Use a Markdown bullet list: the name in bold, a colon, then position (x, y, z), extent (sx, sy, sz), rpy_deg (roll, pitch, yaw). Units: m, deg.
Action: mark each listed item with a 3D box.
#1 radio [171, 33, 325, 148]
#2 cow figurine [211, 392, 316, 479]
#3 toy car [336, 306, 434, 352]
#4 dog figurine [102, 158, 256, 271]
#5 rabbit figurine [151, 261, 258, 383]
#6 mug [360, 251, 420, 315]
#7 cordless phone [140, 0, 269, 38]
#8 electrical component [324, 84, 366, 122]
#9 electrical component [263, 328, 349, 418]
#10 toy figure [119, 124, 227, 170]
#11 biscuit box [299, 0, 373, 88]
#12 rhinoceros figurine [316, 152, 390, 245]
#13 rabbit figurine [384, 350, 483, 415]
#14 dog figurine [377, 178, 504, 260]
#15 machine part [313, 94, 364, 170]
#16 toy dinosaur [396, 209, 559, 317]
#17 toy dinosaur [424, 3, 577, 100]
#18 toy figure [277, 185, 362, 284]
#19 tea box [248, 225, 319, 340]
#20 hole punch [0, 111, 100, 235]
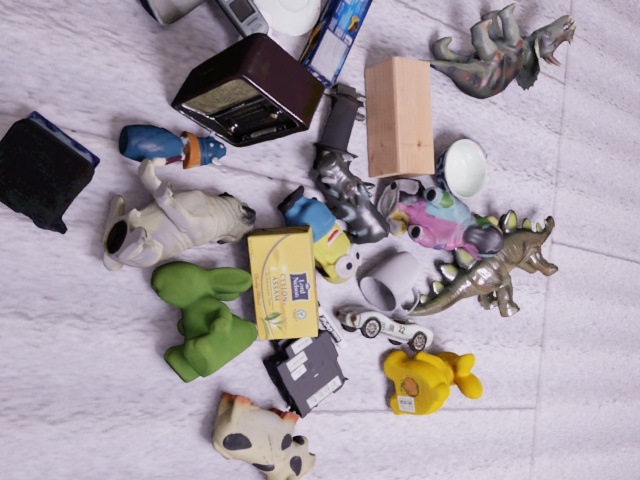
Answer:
- **radio**: position (-0.106, -0.202, 0.767), extent (0.131, 0.230, 0.073), rpy_deg (32, 75, -32)
- **cow figurine**: position (-0.085, 0.330, 0.855), extent (0.194, 0.086, 0.127), rpy_deg (32, 68, -30)
- **toy car**: position (0.121, 0.161, 0.990), extent (0.201, 0.074, 0.056), rpy_deg (21, 82, -30)
- **dog figurine**: position (-0.201, -0.007, 0.790), extent (0.172, 0.121, 0.190), rpy_deg (-45, 139, 14)
- **rabbit figurine**: position (-0.170, 0.098, 0.791), extent (0.159, 0.121, 0.170), rpy_deg (-32, 91, -32)
- **mug**: position (0.146, 0.077, 0.999), extent (0.109, 0.081, 0.107), rpy_deg (45, 58, 1)
- **cordless phone**: position (-0.174, -0.351, 0.799), extent (0.184, 0.089, 0.146), rpy_deg (49, 66, -17)
- **electrical component**: position (0.043, -0.248, 0.978), extent (0.094, 0.021, 0.063), rpy_deg (5, 87, -32)
- **electrical component**: position (-0.026, 0.210, 0.909), extent (0.115, 0.058, 0.134), rpy_deg (-30, 104, -30)
- **toy figure**: position (-0.215, -0.138, 0.797), extent (0.154, 0.058, 0.064), rpy_deg (3, 94, -37)
- **biscuit box**: position (0.025, -0.363, 0.945), extent (0.059, 0.063, 0.202), rpy_deg (31, 73, -27)
- **rhinoceros figurine**: position (0.052, -0.066, 0.930), extent (0.073, 0.112, 0.190), rpy_deg (-48, 121, -21)
- **rabbit figurine**: position (0.227, 0.253, 1.026), extent (0.173, 0.162, 0.122), rpy_deg (-8, 81, -49)
- **dog figurine**: position (0.236, -0.030, 1.006), extent (0.219, 0.192, 0.108), rpy_deg (17, 96, -35)
- **machine part**: position (0.036, -0.187, 0.952), extent (0.084, 0.039, 0.138), rpy_deg (8, 105, -24)
- **toy dinosaur**: position (0.346, 0.057, 1.121), extent (0.471, 0.105, 0.198), rpy_deg (-35, 100, -25)
- **toy dinosaur**: position (0.360, -0.368, 1.128), extent (0.405, 0.131, 0.192), rpy_deg (-34, 106, -21)
- **toy figure**: position (0.001, -0.005, 0.916), extent (0.082, 0.089, 0.180), rpy_deg (-43, 102, -10)
- **tea box**: position (-0.055, 0.066, 0.851), extent (0.098, 0.068, 0.169), rpy_deg (-5, 101, 4)
- **hole punch**: position (-0.363, -0.093, 0.699), extent (0.116, 0.092, 0.142), rpy_deg (-45, 118, 8)
